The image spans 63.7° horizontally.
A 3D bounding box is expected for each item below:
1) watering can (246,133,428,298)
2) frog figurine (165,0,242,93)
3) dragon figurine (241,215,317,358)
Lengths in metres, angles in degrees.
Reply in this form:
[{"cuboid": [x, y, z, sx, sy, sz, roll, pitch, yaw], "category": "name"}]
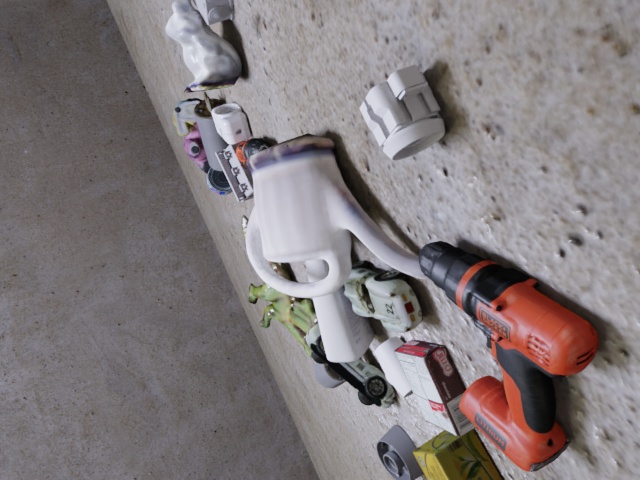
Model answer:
[{"cuboid": [0.002, -0.035, 0.693, 0.346, 0.104, 0.224, -9, 90, 47], "category": "watering can"}, {"cuboid": [-0.207, -0.349, 0.919, 0.139, 0.123, 0.157, -118, 21, -73], "category": "frog figurine"}, {"cuboid": [-0.074, 0.138, 1.277, 0.244, 0.124, 0.402, 17, 134, 46], "category": "dragon figurine"}]
